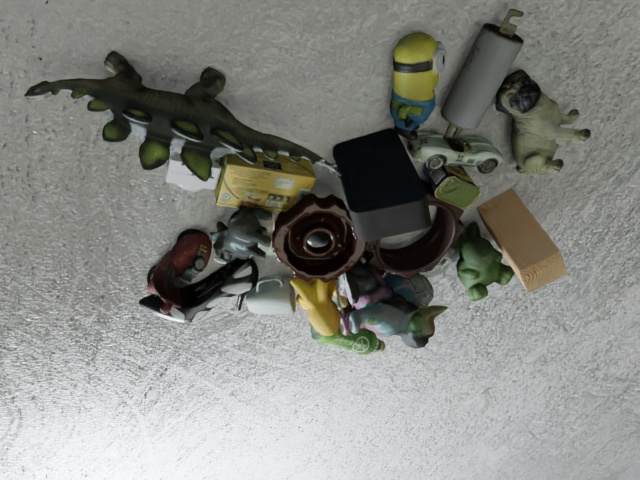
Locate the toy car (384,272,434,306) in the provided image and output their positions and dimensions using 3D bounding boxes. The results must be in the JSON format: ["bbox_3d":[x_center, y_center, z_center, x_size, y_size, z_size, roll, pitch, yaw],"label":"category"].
[{"bbox_3d":[0.213,0.127,1.246,0.103,0.109,0.161,-36,146,16],"label":"toy car"}]

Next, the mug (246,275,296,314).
[{"bbox_3d":[-0.115,0.125,1.214,0.107,0.081,0.109,-10,139,6],"label":"mug"}]

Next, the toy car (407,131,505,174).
[{"bbox_3d":[0.268,-0.173,1.051,0.202,0.074,0.056,1,132,-17],"label":"toy car"}]

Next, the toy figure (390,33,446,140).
[{"bbox_3d":[0.161,-0.265,0.932,0.089,0.082,0.180,-4,135,-16],"label":"toy figure"}]

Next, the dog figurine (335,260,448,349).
[{"bbox_3d":[0.150,0.132,1.121,0.219,0.191,0.108,-1,162,-16],"label":"dog figurine"}]

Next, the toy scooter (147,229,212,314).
[{"bbox_3d":[-0.283,0.070,1.074,0.184,0.135,0.075,-41,128,19],"label":"toy scooter"}]

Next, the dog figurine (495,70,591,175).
[{"bbox_3d":[0.392,-0.220,1.043,0.190,0.121,0.172,23,120,-16],"label":"dog figurine"}]

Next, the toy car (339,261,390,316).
[{"bbox_3d":[0.101,0.118,1.289,0.089,0.053,0.202,-10,136,-32],"label":"toy car"}]

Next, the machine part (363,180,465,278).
[{"bbox_3d":[0.191,-0.024,1.145,0.201,0.087,0.201,19,119,-31],"label":"machine part"}]

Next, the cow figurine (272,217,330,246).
[{"bbox_3d":[-0.008,-0.015,1.092,0.167,0.098,0.068,3,105,-21],"label":"cow figurine"}]

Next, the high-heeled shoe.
[{"bbox_3d":[-0.258,0.095,1.151,0.249,0.086,0.145,2,120,-16],"label":"high-heeled shoe"}]

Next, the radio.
[{"bbox_3d":[0.104,-0.102,0.963,0.131,0.230,0.073,-15,131,2],"label":"radio"}]

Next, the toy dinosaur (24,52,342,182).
[{"bbox_3d":[-0.195,-0.177,0.827,0.471,0.199,0.105,5,133,-19],"label":"toy dinosaur"}]

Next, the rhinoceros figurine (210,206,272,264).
[{"bbox_3d":[-0.156,-0.002,1.043,0.112,0.073,0.190,7,158,-20],"label":"rhinoceros figurine"}]

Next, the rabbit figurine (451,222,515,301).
[{"bbox_3d":[0.364,0.035,1.220,0.121,0.159,0.170,-25,152,4],"label":"rabbit figurine"}]

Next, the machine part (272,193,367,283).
[{"bbox_3d":[-0.002,-0.003,1.023,0.179,0.056,0.179,-3,119,-5],"label":"machine part"}]

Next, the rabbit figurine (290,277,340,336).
[{"bbox_3d":[0.004,0.123,1.183,0.122,0.173,0.162,-15,139,4],"label":"rabbit figurine"}]

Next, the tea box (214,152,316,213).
[{"bbox_3d":[-0.105,-0.109,1.005,0.169,0.068,0.098,9,129,-22],"label":"tea box"}]

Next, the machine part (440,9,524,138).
[{"bbox_3d":[0.283,-0.285,0.950,0.079,0.079,0.243,5,131,-21],"label":"machine part"}]
